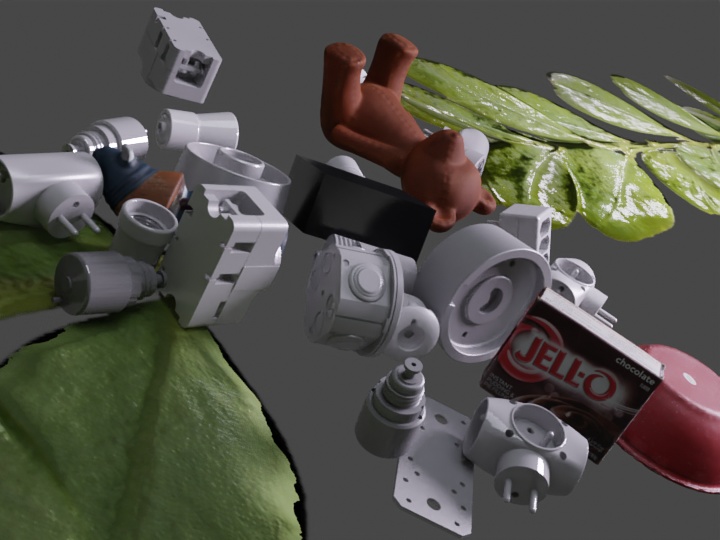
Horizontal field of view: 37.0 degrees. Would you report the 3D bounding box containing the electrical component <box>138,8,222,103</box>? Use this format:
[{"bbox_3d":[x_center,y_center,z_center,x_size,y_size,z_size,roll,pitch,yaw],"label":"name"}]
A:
[{"bbox_3d":[-0.177,-0.203,1.037,0.050,0.055,0.089,10,32,-34],"label":"electrical component"}]

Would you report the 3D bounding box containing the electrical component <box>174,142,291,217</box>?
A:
[{"bbox_3d":[-0.106,-0.063,0.875,0.099,0.064,0.099,20,14,-5],"label":"electrical component"}]

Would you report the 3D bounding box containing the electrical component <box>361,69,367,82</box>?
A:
[{"bbox_3d":[-0.004,-0.187,1.183,0.055,0.055,0.047,1,42,-44],"label":"electrical component"}]

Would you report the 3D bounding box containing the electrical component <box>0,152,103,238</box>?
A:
[{"bbox_3d":[-0.210,-0.048,0.739,0.079,0.044,0.077,42,29,24],"label":"electrical component"}]

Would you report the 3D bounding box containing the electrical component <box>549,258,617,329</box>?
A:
[{"bbox_3d":[0.207,0.029,1.016,0.079,0.044,0.077,35,27,13],"label":"electrical component"}]

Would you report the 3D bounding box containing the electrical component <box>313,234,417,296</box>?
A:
[{"bbox_3d":[0.000,0.000,0.864,0.081,0.043,0.043,17,29,-24],"label":"electrical component"}]

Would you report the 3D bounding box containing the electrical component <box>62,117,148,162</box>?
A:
[{"bbox_3d":[-0.201,-0.097,0.841,0.040,0.040,0.078,37,27,16],"label":"electrical component"}]

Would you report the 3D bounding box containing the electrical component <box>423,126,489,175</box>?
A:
[{"bbox_3d":[0.105,-0.136,1.210,0.079,0.043,0.077,28,26,-1],"label":"electrical component"}]

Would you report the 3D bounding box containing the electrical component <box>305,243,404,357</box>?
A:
[{"bbox_3d":[-0.004,0.021,0.783,0.051,0.080,0.080,11,31,-22],"label":"electrical component"}]

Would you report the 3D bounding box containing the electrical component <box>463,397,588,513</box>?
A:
[{"bbox_3d":[0.112,0.133,0.739,0.077,0.044,0.079,23,36,-3],"label":"electrical component"}]

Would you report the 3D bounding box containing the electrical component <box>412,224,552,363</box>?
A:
[{"bbox_3d":[0.093,0.014,0.865,0.108,0.108,0.060,6,29,-39],"label":"electrical component"}]

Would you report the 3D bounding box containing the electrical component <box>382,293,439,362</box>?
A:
[{"bbox_3d":[0.032,0.038,0.829,0.048,0.048,0.062,18,20,-21],"label":"electrical component"}]

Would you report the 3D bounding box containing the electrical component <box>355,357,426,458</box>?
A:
[{"bbox_3d":[0.024,0.088,0.699,0.040,0.078,0.040,12,40,-10],"label":"electrical component"}]

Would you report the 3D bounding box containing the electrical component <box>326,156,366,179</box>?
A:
[{"bbox_3d":[-0.012,-0.079,0.997,0.044,0.044,0.065,17,24,-23],"label":"electrical component"}]

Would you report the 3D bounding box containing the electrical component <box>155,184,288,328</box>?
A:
[{"bbox_3d":[-0.093,-0.010,0.736,0.056,0.089,0.050,-2,40,-46],"label":"electrical component"}]

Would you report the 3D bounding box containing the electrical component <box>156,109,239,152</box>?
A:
[{"bbox_3d":[-0.145,-0.120,0.939,0.065,0.044,0.044,4,36,-33],"label":"electrical component"}]

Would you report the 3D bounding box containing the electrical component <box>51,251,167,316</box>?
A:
[{"bbox_3d":[-0.160,0.008,0.695,0.078,0.040,0.040,-3,40,-48],"label":"electrical component"}]

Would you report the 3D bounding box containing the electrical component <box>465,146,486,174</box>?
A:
[{"bbox_3d":[0.100,-0.109,1.147,0.047,0.055,0.055,32,26,13],"label":"electrical component"}]

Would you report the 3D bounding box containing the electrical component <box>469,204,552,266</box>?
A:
[{"bbox_3d":[0.141,-0.028,1.039,0.077,0.065,0.047,7,18,24],"label":"electrical component"}]

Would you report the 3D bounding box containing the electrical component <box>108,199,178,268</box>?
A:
[{"bbox_3d":[-0.153,-0.020,0.744,0.040,0.046,0.040,23,27,-12],"label":"electrical component"}]
